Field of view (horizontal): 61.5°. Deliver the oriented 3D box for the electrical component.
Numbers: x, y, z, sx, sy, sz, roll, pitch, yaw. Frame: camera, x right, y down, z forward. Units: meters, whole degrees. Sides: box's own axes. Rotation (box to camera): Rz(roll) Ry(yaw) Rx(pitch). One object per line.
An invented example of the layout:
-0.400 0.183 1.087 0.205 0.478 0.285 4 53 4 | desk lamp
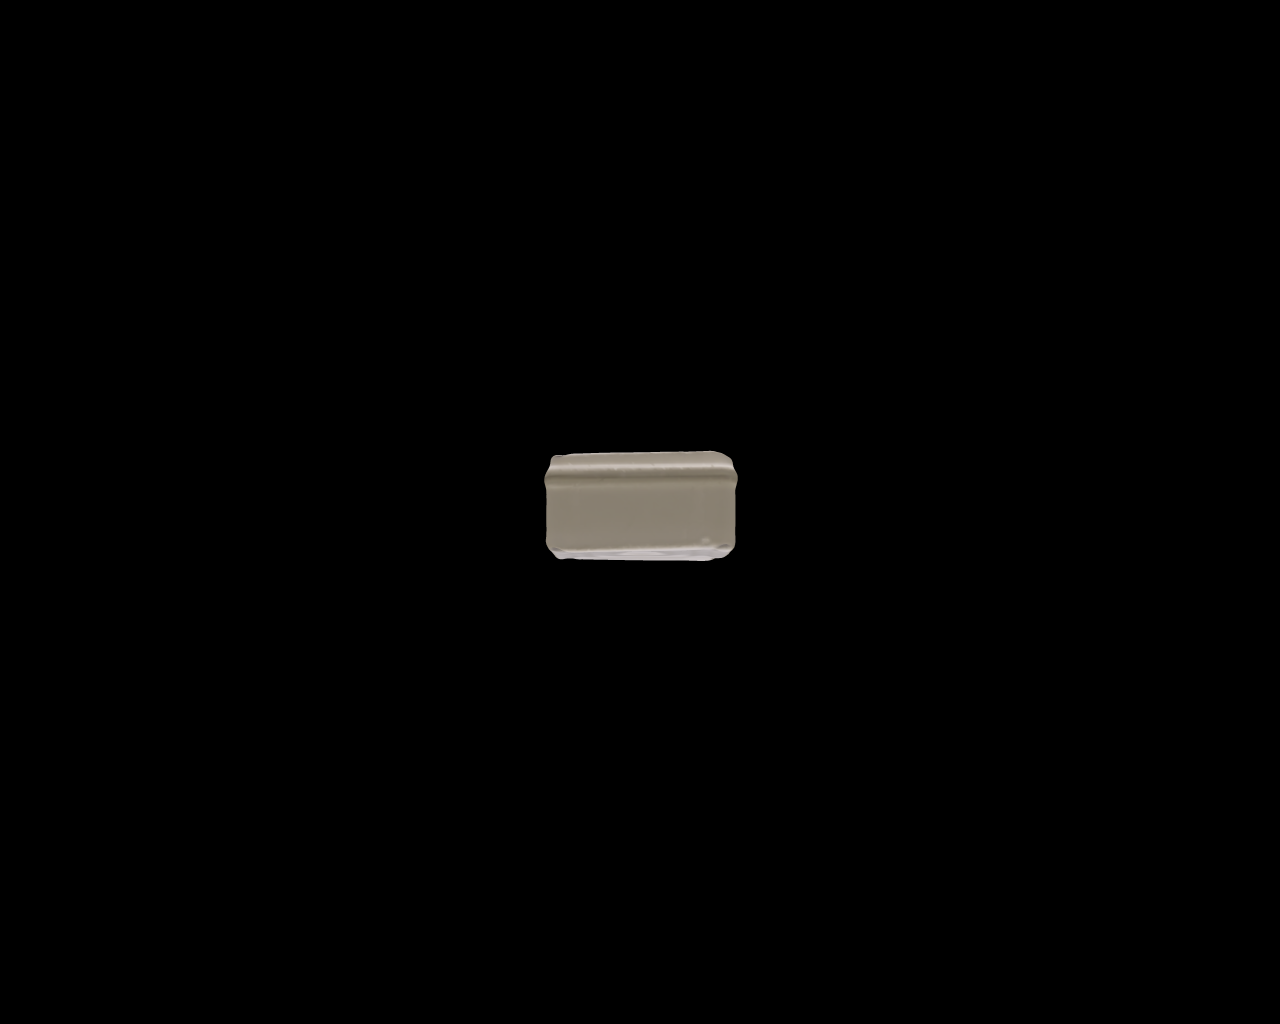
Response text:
0.001 -0.003 0.650 0.113 0.057 0.078 0 -7 0 | electrical component
